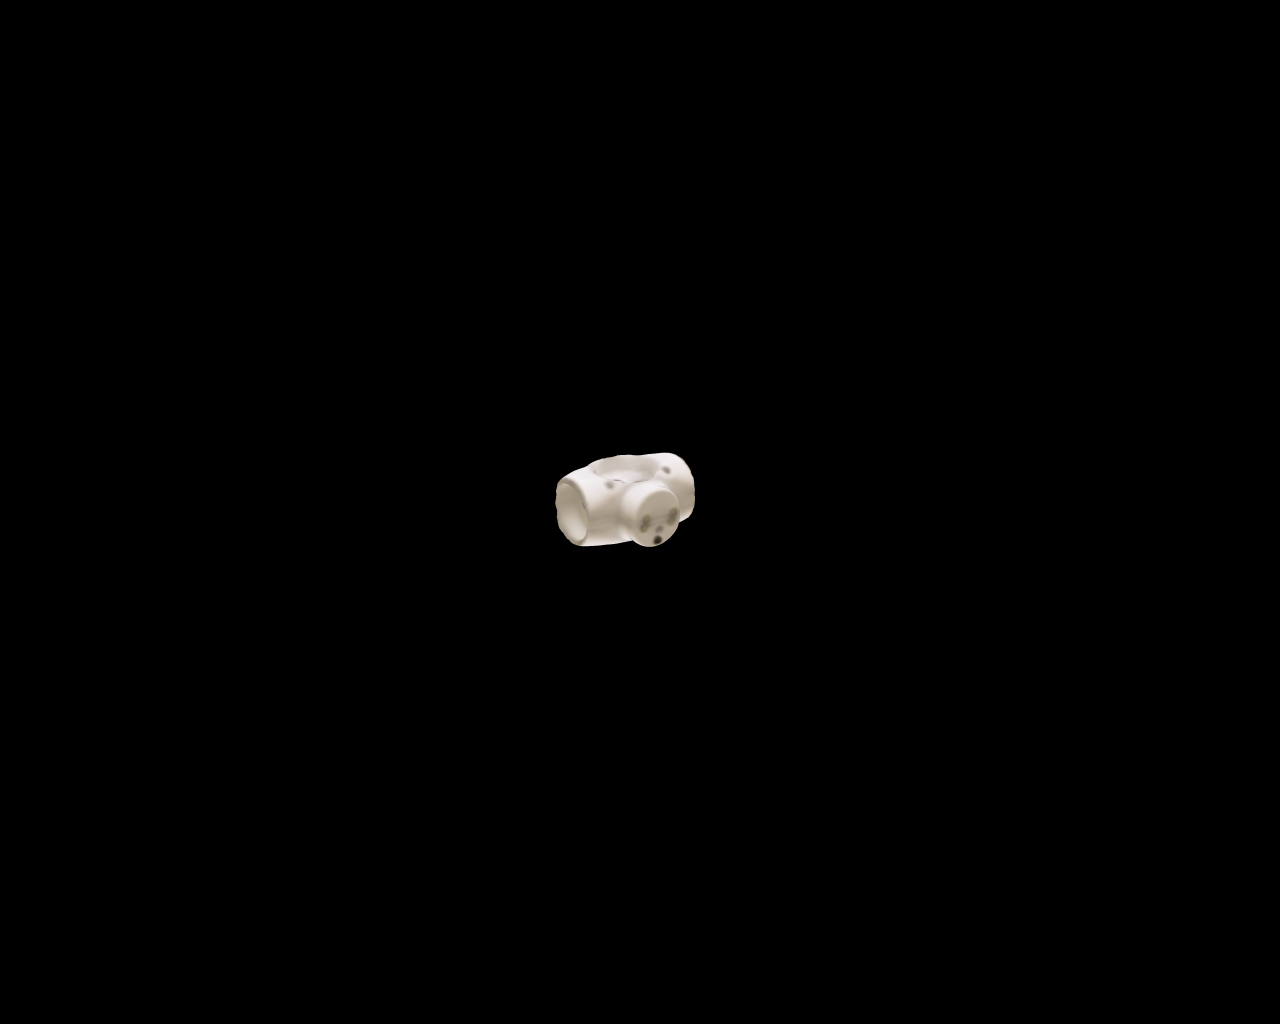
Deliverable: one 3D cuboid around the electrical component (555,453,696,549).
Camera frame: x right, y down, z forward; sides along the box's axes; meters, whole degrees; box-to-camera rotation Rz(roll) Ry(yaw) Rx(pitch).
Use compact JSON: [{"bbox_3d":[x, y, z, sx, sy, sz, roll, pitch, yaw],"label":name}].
[{"bbox_3d":[0.001,-0.003,0.650,0.077,0.044,0.079,-14,27,-29],"label":"electrical component"}]
